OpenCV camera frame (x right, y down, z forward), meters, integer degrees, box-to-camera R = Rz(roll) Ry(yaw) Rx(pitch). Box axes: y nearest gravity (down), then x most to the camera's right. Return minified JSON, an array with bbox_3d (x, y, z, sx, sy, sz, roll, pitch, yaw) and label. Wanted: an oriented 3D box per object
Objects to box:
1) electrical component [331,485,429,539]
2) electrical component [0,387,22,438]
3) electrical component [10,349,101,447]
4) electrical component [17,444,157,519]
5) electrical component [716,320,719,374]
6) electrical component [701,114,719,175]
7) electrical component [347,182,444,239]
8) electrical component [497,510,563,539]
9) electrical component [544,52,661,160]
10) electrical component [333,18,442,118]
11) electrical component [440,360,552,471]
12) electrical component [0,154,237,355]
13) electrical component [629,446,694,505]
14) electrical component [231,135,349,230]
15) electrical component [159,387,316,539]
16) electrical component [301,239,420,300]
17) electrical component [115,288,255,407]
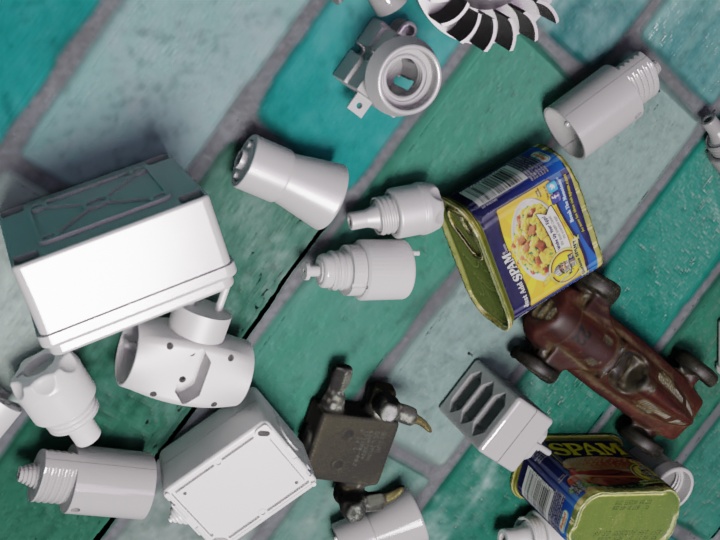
[{"bbox_3d":[0.012,0.190,0.786,0.065,0.044,0.044,-22,118,-9],"label":"electrical component"},{"bbox_3d":[-0.230,0.091,0.641,0.046,0.040,0.040,-50,121,-4],"label":"electrical component"},{"bbox_3d":[-0.180,0.080,0.655,0.043,0.043,0.062,-30,121,-10],"label":"electrical component"},{"bbox_3d":[-0.175,0.132,0.679,0.081,0.043,0.043,12,105,-27],"label":"electrical component"},{"bbox_3d":[0.359,0.067,0.848,0.109,0.109,0.056,-15,113,-18],"label":"electrical component"},{"bbox_3d":[0.270,-0.090,0.788,0.035,0.035,0.061,-48,118,0],"label":"electrical component"},{"bbox_3d":[0.022,-0.037,0.701,0.061,0.035,0.035,-11,115,-17],"label":"electrical component"},{"bbox_3d":[0.139,0.211,0.848,0.062,0.043,0.043,2,109,-23],"label":"electrical component"},{"bbox_3d":[0.170,-0.115,0.729,0.081,0.043,0.043,-37,120,-6],"label":"electrical component"},{"bbox_3d":[0.019,-0.120,0.654,0.048,0.055,0.066,33,95,-30],"label":"electrical component"},{"bbox_3d":[0.110,0.113,0.782,0.077,0.066,0.047,35,94,-31],"label":"electrical component"},{"bbox_3d":[-0.137,-0.013,0.599,0.109,0.109,0.056,-22,115,-14],"label":"electrical component"},{"bbox_3d":[0.240,0.167,0.872,0.040,0.046,0.040,-9,114,-20],"label":"electrical component"},{"bbox_3d":[-0.045,-0.056,0.661,0.065,0.044,0.044,22,101,-24],"label":"electrical component"},{"bbox_3d":[-0.087,0.132,0.709,0.096,0.061,0.061,-35,115,1],"label":"electrical component"},{"bbox_3d":[0.000,0.000,0.703,0.078,0.040,0.040,-1,111,-23],"label":"electrical component"},{"bbox_3d":[-0.104,0.042,0.673,0.077,0.043,0.079,14,104,-27],"label":"electrical component"}]
